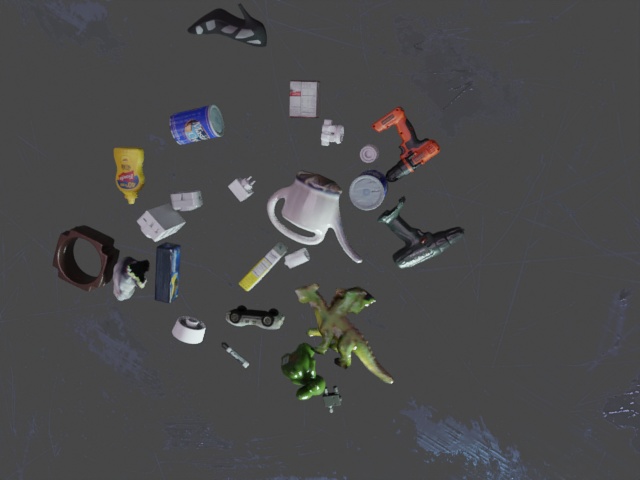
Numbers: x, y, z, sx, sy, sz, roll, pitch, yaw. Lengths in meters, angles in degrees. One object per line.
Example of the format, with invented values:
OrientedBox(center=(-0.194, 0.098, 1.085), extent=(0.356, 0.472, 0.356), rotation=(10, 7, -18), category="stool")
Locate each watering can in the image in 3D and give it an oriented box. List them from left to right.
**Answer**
OrientedBox(center=(0.005, -0.081, 1.609), extent=(0.348, 0.105, 0.222), rotation=(24, 105, 7), category="watering can")

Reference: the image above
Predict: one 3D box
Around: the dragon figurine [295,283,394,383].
OrientedBox(center=(0.095, 0.272, 1.670), extent=(0.411, 0.123, 0.241), rotation=(25, 98, 5), category="dragon figurine")

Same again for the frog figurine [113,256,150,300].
OrientedBox(center=(-0.686, 0.138, 1.803), extent=(0.158, 0.122, 0.140), rotation=(-29, 62, 25), category="frog figurine")
